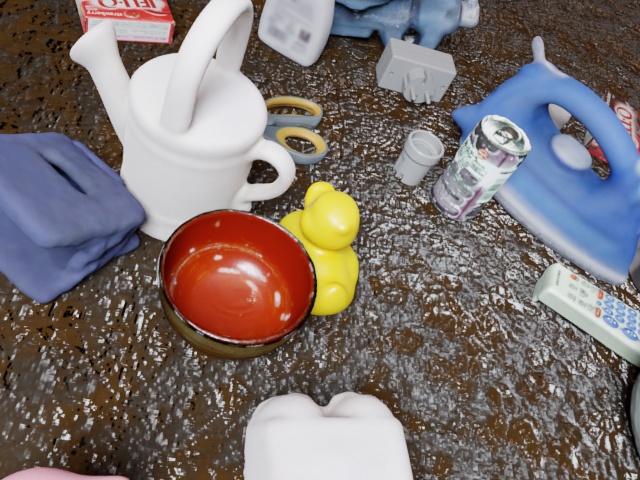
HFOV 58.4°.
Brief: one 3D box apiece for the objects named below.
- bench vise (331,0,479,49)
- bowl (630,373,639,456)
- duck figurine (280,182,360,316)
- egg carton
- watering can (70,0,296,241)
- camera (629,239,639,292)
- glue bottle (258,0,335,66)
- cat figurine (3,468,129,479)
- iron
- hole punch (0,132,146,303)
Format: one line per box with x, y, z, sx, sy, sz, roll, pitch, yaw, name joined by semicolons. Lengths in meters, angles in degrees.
0.095;-0.320;0.656;0.208;0.219;0.121;2;54;-22;bench vise
0.324;0.171;0.480;0.168;0.074;0.167;12;51;-15;bowl
0.004;0.002;0.462;0.078;0.086;0.104;1;55;-22;duck figurine
0.006;0.167;0.349;0.107;0.069;0.150;5;53;-20;egg carton
-0.098;-0.093;0.418;0.173;0.194;0.101;12;51;-14;watering can
0.416;0.050;0.594;0.143;0.100;0.137;23;49;-5;camera
-0.010;-0.274;0.607;0.078;0.173;0.037;32;49;3;glue bottle
-0.157;0.144;0.264;0.128;0.117;0.067;6;53;-19;cat figurine
0.269;-0.086;0.606;0.119;0.141;0.258;-27;69;-36;iron
-0.187;-0.032;0.402;0.108;0.091;0.101;41;50;10;hole punch
